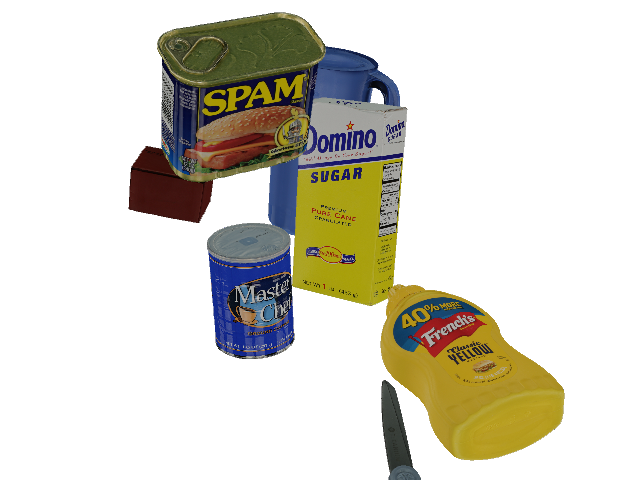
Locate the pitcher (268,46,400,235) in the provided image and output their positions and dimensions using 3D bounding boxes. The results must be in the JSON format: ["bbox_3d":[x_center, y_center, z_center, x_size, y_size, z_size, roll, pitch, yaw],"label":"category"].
[{"bbox_3d":[0.005,-0.128,1.413,0.144,0.243,0.149,-2,24,-21],"label":"pitcher"}]

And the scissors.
[{"bbox_3d":[0.066,0.149,0.609,0.096,0.016,0.201,11,31,8],"label":"scissors"}]

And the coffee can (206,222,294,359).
[{"bbox_3d":[-0.086,0.062,1.335,0.103,0.140,0.103,-2,25,1],"label":"coffee can"}]

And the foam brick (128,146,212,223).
[{"bbox_3d":[-0.153,-0.058,1.104,0.078,0.051,0.053,11,31,4],"label":"foam brick"}]

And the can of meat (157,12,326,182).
[{"bbox_3d":[-0.053,-0.091,0.686,0.102,0.084,0.057,-14,49,-22],"label":"can of meat"}]

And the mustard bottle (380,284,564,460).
[{"bbox_3d":[0.102,0.090,0.843,0.096,0.058,0.192,-17,33,-16],"label":"mustard bottle"}]

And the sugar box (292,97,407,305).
[{"bbox_3d":[0.024,-0.037,0.966,0.093,0.176,0.048,11,18,34],"label":"sugar box"}]
